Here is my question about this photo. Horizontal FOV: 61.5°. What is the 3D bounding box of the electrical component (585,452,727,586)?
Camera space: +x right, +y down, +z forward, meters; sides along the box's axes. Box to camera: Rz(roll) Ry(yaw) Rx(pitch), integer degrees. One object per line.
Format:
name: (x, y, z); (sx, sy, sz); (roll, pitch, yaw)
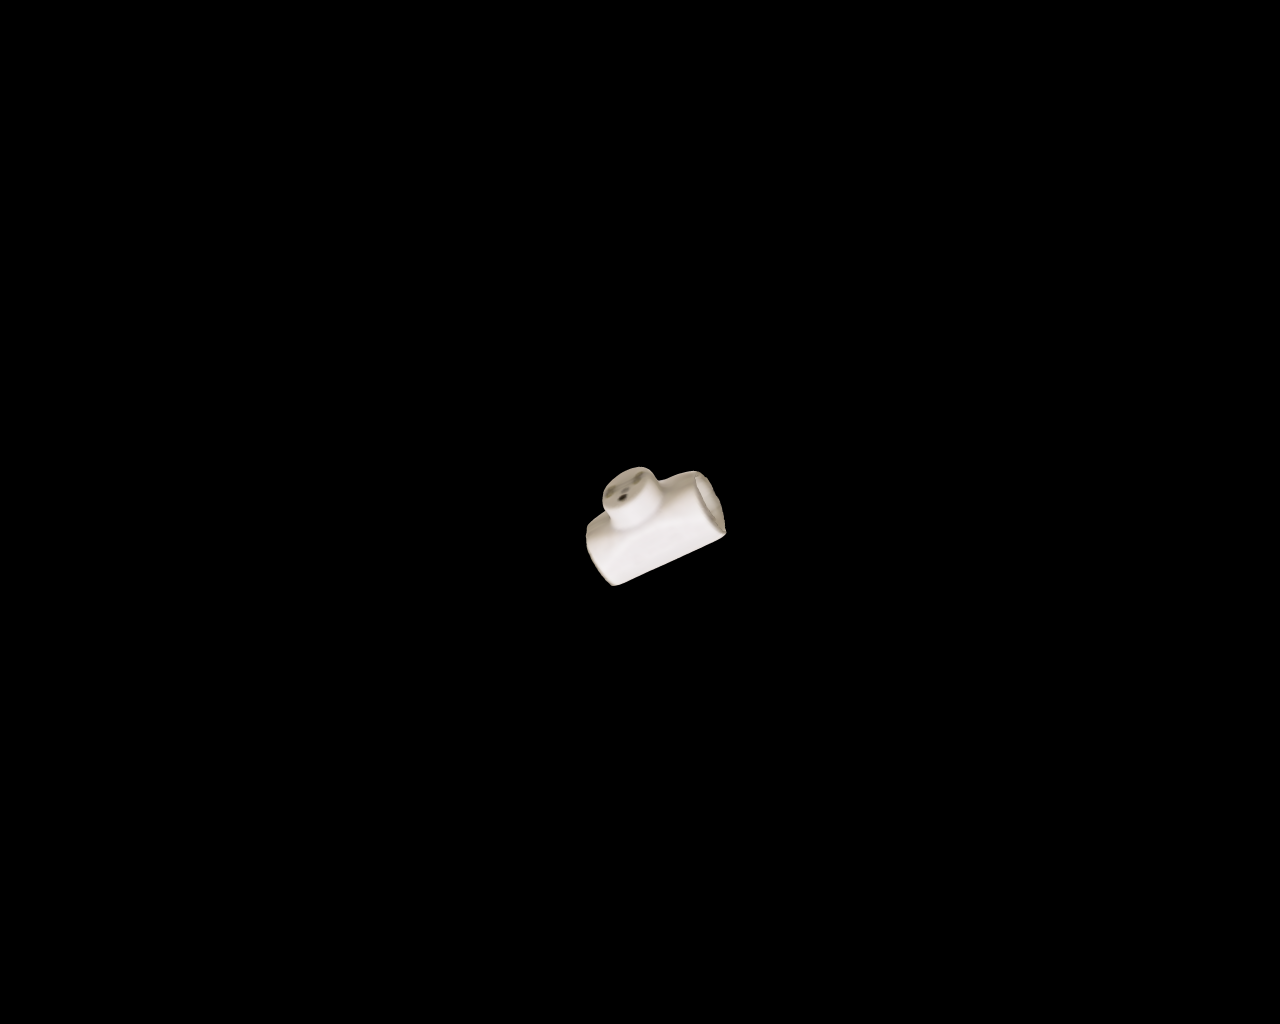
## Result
electrical component: (0.001, -0.003, 0.650); (0.077, 0.079, 0.044); (-26, 30, 17)
